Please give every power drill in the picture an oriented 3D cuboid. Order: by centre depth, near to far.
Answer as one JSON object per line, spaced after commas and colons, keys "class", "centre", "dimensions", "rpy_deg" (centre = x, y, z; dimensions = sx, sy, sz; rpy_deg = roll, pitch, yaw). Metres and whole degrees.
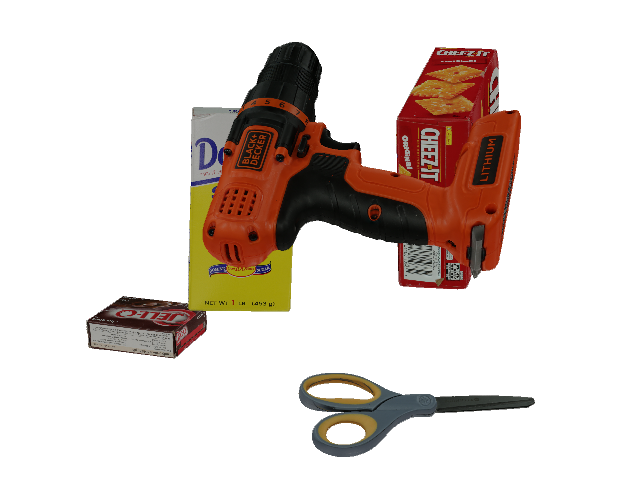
{"class": "power drill", "centre": [0.031, -0.054, 0.689], "dimensions": [0.188, 0.184, 0.057], "rpy_deg": [6, -35, 13]}

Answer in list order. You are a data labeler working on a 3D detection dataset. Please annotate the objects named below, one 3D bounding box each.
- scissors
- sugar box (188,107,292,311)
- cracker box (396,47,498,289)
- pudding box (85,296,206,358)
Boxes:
{"class": "scissors", "centre": [0.078, 0.152, 0.897], "dimensions": [0.202, 0.016, 0.096], "rpy_deg": [8, 39, 6]}
{"class": "sugar box", "centre": [-0.069, -0.027, 0.939], "dimensions": [0.093, 0.176, 0.048], "rpy_deg": [0, 16, -7]}
{"class": "cracker box", "centre": [0.124, -0.074, 1.005], "dimensions": [0.072, 0.164, 0.213], "rpy_deg": [4, 27, 15]}
{"class": "pudding box", "centre": [-0.200, 0.099, 1.236], "dimensions": [0.114, 0.039, 0.090], "rpy_deg": [3, 16, 17]}
